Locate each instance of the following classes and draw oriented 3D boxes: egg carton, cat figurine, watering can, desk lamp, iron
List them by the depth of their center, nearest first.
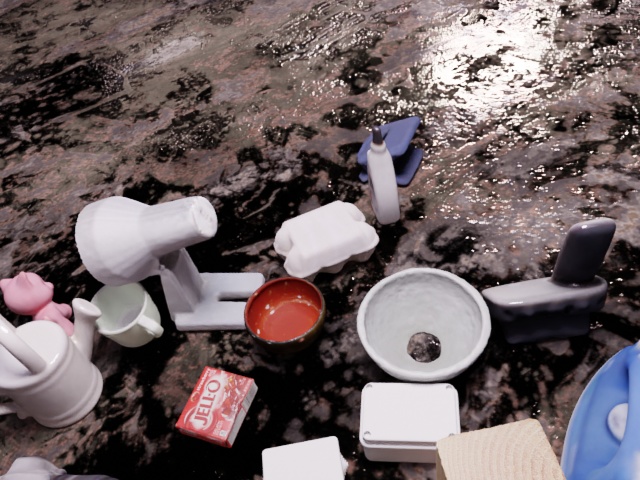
[{"bbox_3d":[0.327,0.189,0.598,0.118,0.142,0.258,11,51,20],"label":"iron"},{"bbox_3d":[-0.362,0.147,0.735,0.100,0.194,0.173,12,51,21],"label":"watering can"},{"bbox_3d":[-0.202,0.026,0.800,0.203,0.214,0.118,-3,48,9],"label":"desk lamp"},{"bbox_3d":[-0.414,0.099,0.841,0.067,0.118,0.127,-37,52,-21],"label":"cat figurine"},{"bbox_3d":[0.008,0.003,0.879,0.150,0.069,0.107,-23,48,-10],"label":"egg carton"}]

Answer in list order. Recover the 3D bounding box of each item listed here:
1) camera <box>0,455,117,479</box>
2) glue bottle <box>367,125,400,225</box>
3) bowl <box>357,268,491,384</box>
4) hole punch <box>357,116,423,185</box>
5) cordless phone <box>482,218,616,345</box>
[{"bbox_3d":[-0.299,0.313,0.635,0.136,0.101,0.143,-5,47,7],"label":"camera"},{"bbox_3d":[0.094,-0.107,0.892,0.037,0.173,0.078,-16,47,-3],"label":"glue bottle"},{"bbox_3d":[0.133,0.122,0.742,0.167,0.075,0.167,-5,47,6],"label":"bowl"},{"bbox_3d":[0.119,-0.159,0.991,0.100,0.091,0.109,13,52,21],"label":"hole punch"},{"bbox_3d":[0.283,0.040,0.712,0.147,0.185,0.094,-12,47,0],"label":"cordless phone"}]
